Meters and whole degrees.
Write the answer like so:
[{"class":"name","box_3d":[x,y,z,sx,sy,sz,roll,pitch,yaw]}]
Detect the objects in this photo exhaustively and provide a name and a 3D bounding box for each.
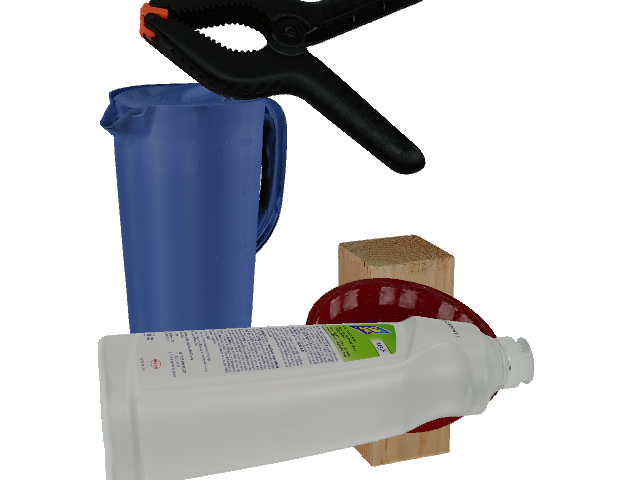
[{"class":"clamp","box_3d":[-0.018,-0.124,0.727,0.210,0.164,0.036,3,-27,-9]},{"class":"bowl","box_3d":[0.063,0.101,0.854,0.162,0.055,0.162,8,36,-6]},{"class":"bleach bottle","box_3d":[0.003,0.084,0.609,0.250,0.068,0.102,-4,21,-11]},{"class":"pitcher","box_3d":[-0.107,-0.017,0.944,0.149,0.243,0.145,1,16,0]},{"class":"wood block","box_3d":[0.074,0.107,1.071,0.090,0.206,0.091,-6,17,-20]}]
